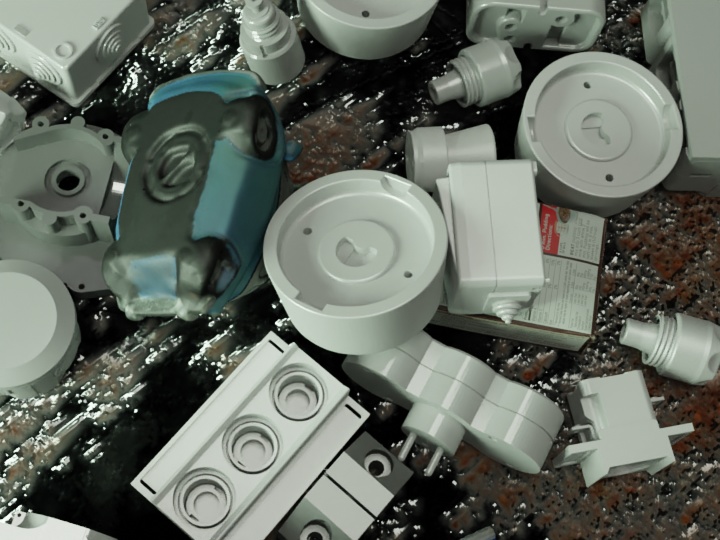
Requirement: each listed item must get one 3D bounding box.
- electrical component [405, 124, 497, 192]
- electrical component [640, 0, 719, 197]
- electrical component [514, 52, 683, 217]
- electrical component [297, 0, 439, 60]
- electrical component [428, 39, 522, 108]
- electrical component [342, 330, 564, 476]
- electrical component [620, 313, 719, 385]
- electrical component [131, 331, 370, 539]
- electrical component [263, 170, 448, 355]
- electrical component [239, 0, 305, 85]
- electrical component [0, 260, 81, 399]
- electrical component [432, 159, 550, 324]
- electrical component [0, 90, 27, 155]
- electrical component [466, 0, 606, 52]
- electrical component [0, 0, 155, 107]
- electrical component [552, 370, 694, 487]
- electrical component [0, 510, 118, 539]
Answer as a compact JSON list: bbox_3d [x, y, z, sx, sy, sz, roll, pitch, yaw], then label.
[{"bbox_3d":[0.061,-0.076,0.733,0.055,0.045,0.045,-3,70,-6],"label":"electrical component"},{"bbox_3d":[0.257,-0.133,0.763,0.089,0.061,0.150,1,70,-5],"label":"electrical component"},{"bbox_3d":[0.158,-0.087,0.737,0.108,0.060,0.108,2,70,-5],"label":"electrical component"},{"bbox_3d":[0.005,-0.201,0.765,0.108,0.060,0.108,2,70,-5],"label":"electrical component"},{"bbox_3d":[0.079,-0.135,0.757,0.062,0.043,0.043,-22,74,-11],"label":"electrical component"},{"bbox_3d":[0.050,0.091,0.667,0.138,0.052,0.073,28,70,5],"label":"electrical component"},{"bbox_3d":[0.202,0.048,0.702,0.062,0.043,0.043,16,69,2],"label":"electrical component"},{"bbox_3d":[-0.064,0.109,0.644,0.079,0.063,0.121,39,71,9],"label":"electrical component"},{"bbox_3d":[0.000,0.000,0.647,0.108,0.060,0.108,-3,54,5],"label":"electrical component"},{"bbox_3d":[-0.063,-0.161,0.738,0.040,0.078,0.040,-4,65,8],"label":"electrical component"},{"bbox_3d":[-0.213,0.038,0.662,0.080,0.051,0.080,2,70,-5],"label":"electrical component"},{"bbox_3d":[0.077,-0.013,0.661,0.061,0.061,0.096,-2,71,-3],"label":"electrical component"},{"bbox_3d":[-0.257,-0.107,0.715,0.062,0.043,0.043,36,71,9],"label":"electrical component"},{"bbox_3d":[0.126,-0.199,0.779,0.095,0.053,0.059,4,70,-4],"label":"electrical component"},{"bbox_3d":[-0.205,-0.176,0.742,0.100,0.048,0.099,35,70,8],"label":"electrical component"},{"bbox_3d":[0.162,0.099,0.681,0.081,0.042,0.063,-9,68,-9],"label":"electrical component"},{"bbox_3d":[-0.116,0.188,0.588,0.186,0.105,0.060,16,69,1],"label":"electrical component"}]
